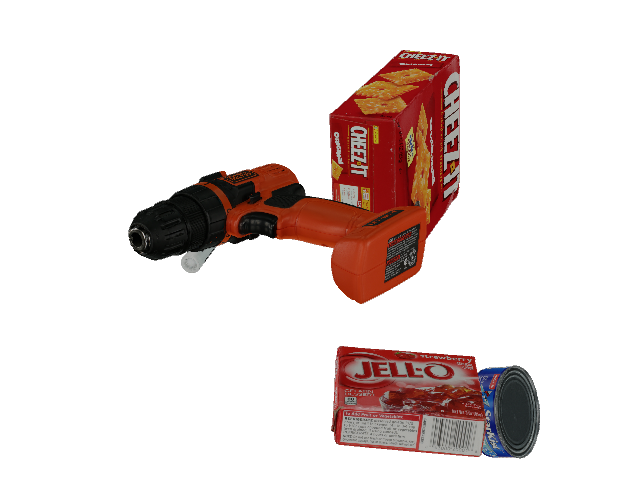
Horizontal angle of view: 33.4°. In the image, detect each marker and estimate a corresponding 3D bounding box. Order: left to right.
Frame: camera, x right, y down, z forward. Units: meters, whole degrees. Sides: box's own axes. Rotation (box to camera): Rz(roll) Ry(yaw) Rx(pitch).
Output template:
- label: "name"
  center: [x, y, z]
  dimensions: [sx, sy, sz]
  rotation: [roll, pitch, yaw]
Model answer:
- label: "marker"
  center: [-0.104, -0.004, 1.033]
  dimensions: [0.020, 0.020, 0.121]
  rotation: [0, 26, 17]

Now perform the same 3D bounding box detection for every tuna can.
- label: "tuna can"
  center: [0.172, 0.161, 1.005]
  dimensions: [0.034, 0.086, 0.085]
  rotation: [-8, -5, 37]

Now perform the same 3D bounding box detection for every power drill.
- label: "power drill"
  center: [-0.028, -0.008, 0.819]
  dimensions: [0.188, 0.057, 0.184]
  rotation: [18, 27, 31]

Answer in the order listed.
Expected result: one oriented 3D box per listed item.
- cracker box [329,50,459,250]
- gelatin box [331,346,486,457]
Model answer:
- label: "cracker box"
  center: [0.079, -0.078, 1.045]
  dimensions: [0.072, 0.164, 0.213]
  rotation: [8, 28, 21]
- label: "gelatin box"
  center: [0.052, 0.095, 0.647]
  dimensions: [0.089, 0.030, 0.073]
  rotation: [5, 24, 0]
